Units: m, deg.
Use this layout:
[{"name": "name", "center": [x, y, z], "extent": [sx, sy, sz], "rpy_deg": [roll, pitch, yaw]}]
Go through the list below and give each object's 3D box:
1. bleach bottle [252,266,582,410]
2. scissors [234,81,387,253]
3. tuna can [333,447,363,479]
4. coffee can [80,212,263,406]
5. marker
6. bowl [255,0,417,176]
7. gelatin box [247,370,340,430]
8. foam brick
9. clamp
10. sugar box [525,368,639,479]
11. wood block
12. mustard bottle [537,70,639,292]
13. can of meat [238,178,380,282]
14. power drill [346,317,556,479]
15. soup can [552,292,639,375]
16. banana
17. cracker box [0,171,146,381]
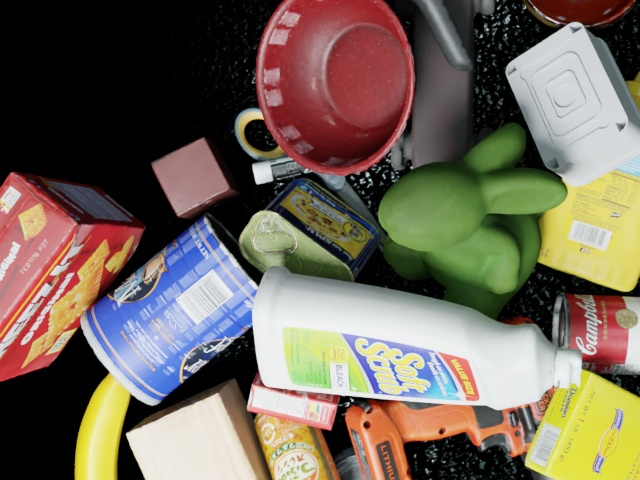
[{"name": "bleach bottle", "center": [0.077, 0.082, 0.840], "extent": [0.251, 0.068, 0.102], "rpy_deg": [5, 129, 13]}, {"name": "scissors", "center": [-0.008, -0.053, 0.952], "extent": [0.096, 0.016, 0.202], "rpy_deg": [-22, 89, 1]}, {"name": "tuna can", "center": [0.041, 0.227, 0.945], "extent": [0.086, 0.033, 0.086], "rpy_deg": [0, 91, 4]}, {"name": "coffee can", "center": [-0.119, 0.059, 0.919], "extent": [0.140, 0.103, 0.103], "rpy_deg": [-39, 88, 3]}, {"name": "marker", "center": [0.002, -0.070, 0.933], "extent": [0.121, 0.020, 0.020], "rpy_deg": [-12, 90, 0]}, {"name": "bowl", "center": [0.024, -0.137, 0.897], "extent": [0.162, 0.055, 0.162], "rpy_deg": [9, 105, 36]}, {"name": "gelatin box", "center": [-0.017, 0.121, 0.920], "extent": [0.073, 0.089, 0.030], "rpy_deg": [13, 114, 4]}, {"name": "foam brick", "center": [-0.106, -0.053, 0.929], "extent": [0.053, 0.078, 0.051], "rpy_deg": [-27, 88, 3]}, {"name": "clamp", "center": [0.092, -0.229, 0.853], "extent": [0.171, 0.039, 0.120], "rpy_deg": [35, 93, -22]}, {"name": "sugar box", "center": [0.266, 0.183, 0.893], "extent": [0.176, 0.048, 0.093], "rpy_deg": [27, 86, -15]}, {"name": "wood block", "center": [-0.078, 0.236, 0.925], "extent": [0.090, 0.091, 0.206], "rpy_deg": [-24, 89, 4]}, {"name": "mustard bottle", "center": [0.253, -0.059, 0.914], "extent": [0.096, 0.058, 0.191], "rpy_deg": [20, 92, 19]}, {"name": "can of meat", "center": [-0.006, 0.001, 0.913], "extent": [0.102, 0.083, 0.058], "rpy_deg": [37, 124, 2]}, {"name": "power drill", "center": [0.128, 0.177, 0.910], "extent": [0.187, 0.057, 0.184], "rpy_deg": [-18, 89, -13]}, {"name": "soup can", "center": [0.255, 0.081, 0.912], "extent": [0.102, 0.068, 0.068], "rpy_deg": [3, 91, 3]}, {"name": "banana", "center": [-0.186, 0.213, 0.961], "extent": [0.069, 0.037, 0.198], "rpy_deg": [-11, 91, -11]}, {"name": "cracker box", "center": [-0.235, 0.034, 0.870], "extent": [0.072, 0.213, 0.164], "rpy_deg": [37, 93, 3]}]
